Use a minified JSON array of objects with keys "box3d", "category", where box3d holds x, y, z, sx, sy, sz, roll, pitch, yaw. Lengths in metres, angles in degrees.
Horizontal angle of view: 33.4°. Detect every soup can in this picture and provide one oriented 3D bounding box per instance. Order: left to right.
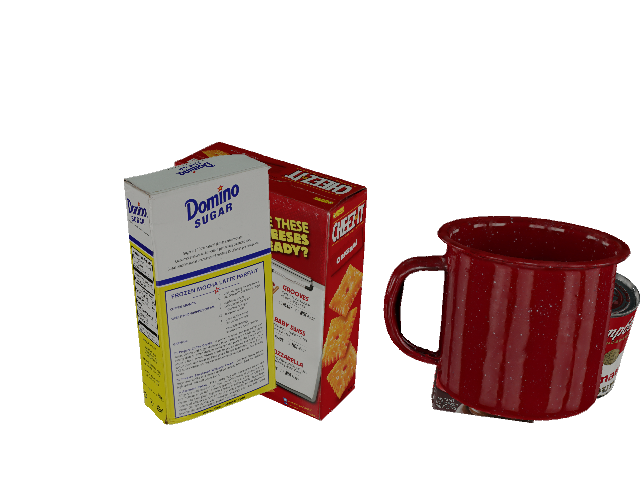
[{"box3d":[0.242,0.084,0.962,0.068,0.102,0.068,3,35,-2],"category":"soup can"}]

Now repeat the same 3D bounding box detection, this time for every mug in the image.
[{"box3d":[0.090,0.037,0.532,0.117,0.081,0.093,3,15,-3],"category":"mug"}]

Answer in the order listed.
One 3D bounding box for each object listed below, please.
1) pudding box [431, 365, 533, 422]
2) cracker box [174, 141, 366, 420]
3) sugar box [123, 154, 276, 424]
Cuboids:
[{"box3d":[0.182,0.144,1.158,0.113,0.090,0.039,6,23,4],"category":"pudding box"},{"box3d":[-0.046,0.035,0.961,0.164,0.214,0.072,19,32,27],"category":"cracker box"},{"box3d":[-0.081,0.033,0.743,0.093,0.176,0.048,-16,26,-32],"category":"sugar box"}]
